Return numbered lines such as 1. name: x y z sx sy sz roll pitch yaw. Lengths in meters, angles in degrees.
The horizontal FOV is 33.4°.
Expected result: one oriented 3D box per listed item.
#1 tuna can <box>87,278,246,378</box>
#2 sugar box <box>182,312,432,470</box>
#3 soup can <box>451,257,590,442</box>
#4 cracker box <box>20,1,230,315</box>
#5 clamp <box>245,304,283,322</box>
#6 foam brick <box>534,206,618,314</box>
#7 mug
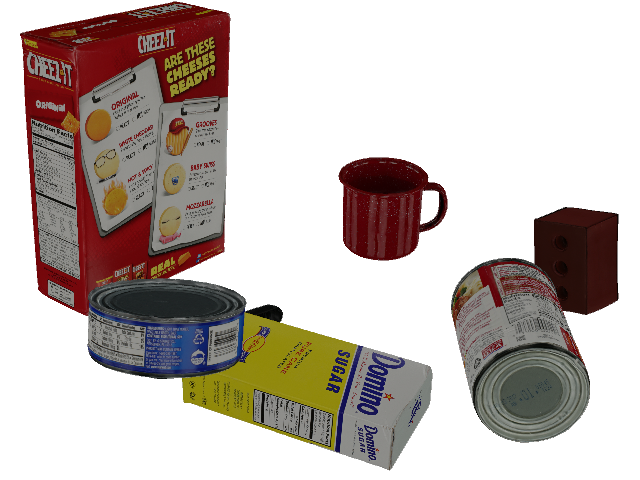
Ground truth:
1. tuna can: -0.084 0.047 0.586 0.086 0.034 0.086 4 11 -1
2. sugar box: -0.010 0.111 0.828 0.176 0.048 0.093 12 29 20
3. soup can: 0.118 0.063 0.639 0.068 0.068 0.102 0 27 0
4. cracker box: -0.151 -0.070 0.850 0.072 0.214 0.163 19 29 32
5. clamp: -0.114 0.096 1.025 0.171 0.039 0.120 7 26 5
6. foam brick: 0.214 0.016 0.893 0.053 0.078 0.051 11 22 43
7. mug: 0.077 -0.033 1.126 0.117 0.081 0.093 -5 29 -10
